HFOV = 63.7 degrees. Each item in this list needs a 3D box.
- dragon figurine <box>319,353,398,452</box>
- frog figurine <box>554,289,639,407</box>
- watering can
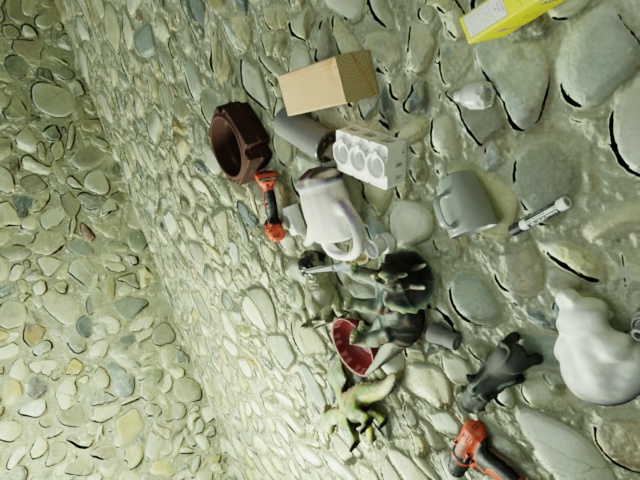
[{"bbox_3d":[0.082,0.419,1.410,0.247,0.122,0.402,49,131,39],"label":"dragon figurine"},{"bbox_3d":[0.395,0.152,0.748,0.159,0.123,0.137,55,168,-3],"label":"frog figurine"},{"bbox_3d":[0.004,-0.061,1.222,0.348,0.105,0.223,6,113,66],"label":"watering can"}]
